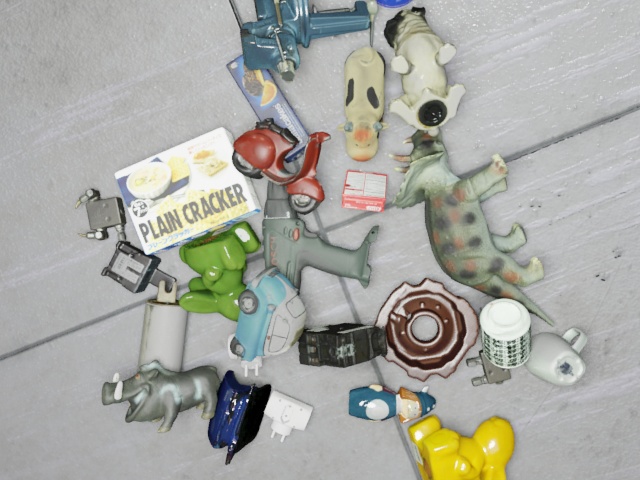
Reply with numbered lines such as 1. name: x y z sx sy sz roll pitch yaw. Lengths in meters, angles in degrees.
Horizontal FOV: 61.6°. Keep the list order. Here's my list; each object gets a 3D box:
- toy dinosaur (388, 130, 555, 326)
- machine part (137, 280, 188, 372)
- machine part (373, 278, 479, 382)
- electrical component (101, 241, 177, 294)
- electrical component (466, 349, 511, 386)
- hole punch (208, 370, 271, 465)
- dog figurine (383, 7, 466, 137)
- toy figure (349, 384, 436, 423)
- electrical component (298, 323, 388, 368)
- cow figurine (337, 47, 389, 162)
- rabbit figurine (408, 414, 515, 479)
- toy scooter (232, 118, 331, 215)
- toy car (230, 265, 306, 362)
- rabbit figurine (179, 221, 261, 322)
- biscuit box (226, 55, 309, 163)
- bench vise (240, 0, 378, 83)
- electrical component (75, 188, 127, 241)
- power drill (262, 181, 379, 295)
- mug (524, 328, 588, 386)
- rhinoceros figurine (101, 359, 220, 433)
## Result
1. toy dinosaur: 0.248 -0.010 0.909 0.192 0.131 0.404 -20 92 16
2. machine part: -0.282 0.193 0.961 0.079 0.079 0.243 6 89 4
3. machine part: 0.182 0.153 0.938 0.179 0.056 0.179 0 90 6
4. electrical component: -0.327 0.060 0.981 0.119 0.048 0.075 32 93 6
5. electrical component: 0.308 0.221 0.943 0.094 0.021 0.063 -16 89 3
6. hole punch: -0.153 0.296 0.936 0.092 0.115 0.142 21 91 12
7. dog figurine: 0.170 -0.288 0.915 0.121 0.191 0.172 -2 128 2
8. toy figure: 0.127 0.289 0.941 0.155 0.058 0.064 1 128 3
9. electrical component: 0.029 0.176 0.910 0.115 0.134 0.058 -1 86 -39
10. cow figurine: 0.076 -0.229 0.914 0.086 0.127 0.194 2 87 7
11. rabbit figurine: 0.257 0.365 0.903 0.173 0.122 0.162 -18 81 -15
12. toy scooter: -0.054 -0.140 0.881 0.184 0.075 0.135 36 115 10
13. toy car: -0.077 0.131 0.874 0.103 0.109 0.161 20 107 17
14. rabbit figurine: -0.169 0.076 0.936 0.159 0.121 0.170 -19 106 10
15. biscuit box: -0.087 -0.236 0.959 0.063 0.059 0.202 -32 87 3
16. bench vise: -0.016 -0.364 0.906 0.241 0.128 0.224 -8 52 -6
17. electrical component: -0.403 -0.044 0.988 0.078 0.045 0.102 -6 89 5
18. power drill: -0.002 -0.003 0.941 0.207 0.086 0.232 7 92 1
19. mug: 0.404 0.195 0.894 0.109 0.107 0.081 -41 88 5
20. rhinoceros figurine: -0.260 0.254 0.892 0.190 0.073 0.112 -2 96 -22
